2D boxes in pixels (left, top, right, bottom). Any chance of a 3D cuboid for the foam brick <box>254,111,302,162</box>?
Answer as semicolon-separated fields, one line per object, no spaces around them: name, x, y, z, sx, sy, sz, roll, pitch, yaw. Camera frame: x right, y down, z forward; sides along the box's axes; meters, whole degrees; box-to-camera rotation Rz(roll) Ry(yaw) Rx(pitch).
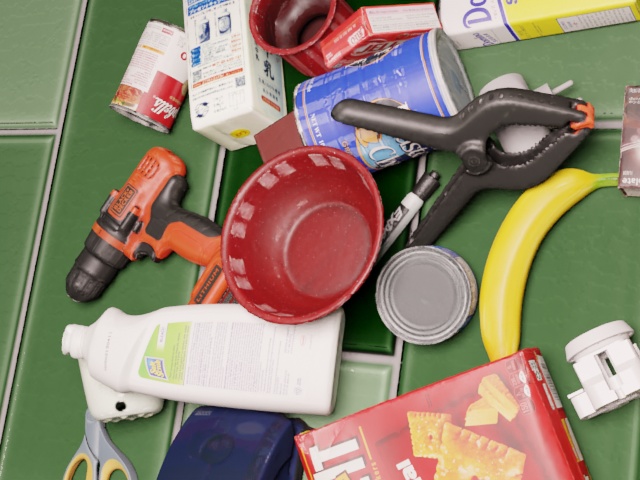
foam brick;-0.020;-0.075;1.025;0.051;0.053;0.078;-29;66;17

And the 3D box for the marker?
marker;0.070;-0.014;0.982;0.020;0.020;0.121;41;96;29

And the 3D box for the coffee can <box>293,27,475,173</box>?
coffee can;0.061;-0.119;0.968;0.140;0.102;0.103;-19;69;21

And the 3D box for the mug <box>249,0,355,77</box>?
mug;-0.018;-0.216;1.045;0.117;0.081;0.093;42;96;29

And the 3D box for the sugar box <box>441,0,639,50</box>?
sugar box;0.197;-0.233;0.963;0.176;0.048;0.093;-5;75;24

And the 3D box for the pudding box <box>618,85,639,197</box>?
pudding box;0.305;-0.080;0.870;0.114;0.039;0.090;2;77;27

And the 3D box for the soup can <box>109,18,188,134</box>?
soup can;-0.169;-0.171;1.118;0.069;0.068;0.102;22;86;30

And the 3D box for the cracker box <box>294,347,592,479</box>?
cracker box;0.104;0.200;0.866;0.214;0.072;0.164;-24;75;19

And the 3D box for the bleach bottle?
bleach bottle;-0.108;0.097;0.967;0.251;0.068;0.102;6;79;7

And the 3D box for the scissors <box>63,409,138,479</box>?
scissors;-0.211;0.188;1.071;0.096;0.016;0.202;7;80;27

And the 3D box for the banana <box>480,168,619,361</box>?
banana;0.178;0.014;0.910;0.070;0.037;0.198;30;91;30

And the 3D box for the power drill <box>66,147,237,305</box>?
power drill;-0.157;0.021;1.065;0.188;0.057;0.184;37;96;29

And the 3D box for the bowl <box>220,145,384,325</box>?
bowl;-0.006;0.001;0.934;0.162;0.055;0.162;-10;68;28

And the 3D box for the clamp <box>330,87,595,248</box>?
clamp;0.131;-0.066;0.904;0.210;0.164;0.036;-10;34;21

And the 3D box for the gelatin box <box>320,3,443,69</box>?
gelatin box;0.055;-0.187;0.980;0.073;0.089;0.030;-28;78;54

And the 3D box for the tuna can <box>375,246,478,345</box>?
tuna can;0.094;0.047;0.933;0.086;0.033;0.086;1;92;22
